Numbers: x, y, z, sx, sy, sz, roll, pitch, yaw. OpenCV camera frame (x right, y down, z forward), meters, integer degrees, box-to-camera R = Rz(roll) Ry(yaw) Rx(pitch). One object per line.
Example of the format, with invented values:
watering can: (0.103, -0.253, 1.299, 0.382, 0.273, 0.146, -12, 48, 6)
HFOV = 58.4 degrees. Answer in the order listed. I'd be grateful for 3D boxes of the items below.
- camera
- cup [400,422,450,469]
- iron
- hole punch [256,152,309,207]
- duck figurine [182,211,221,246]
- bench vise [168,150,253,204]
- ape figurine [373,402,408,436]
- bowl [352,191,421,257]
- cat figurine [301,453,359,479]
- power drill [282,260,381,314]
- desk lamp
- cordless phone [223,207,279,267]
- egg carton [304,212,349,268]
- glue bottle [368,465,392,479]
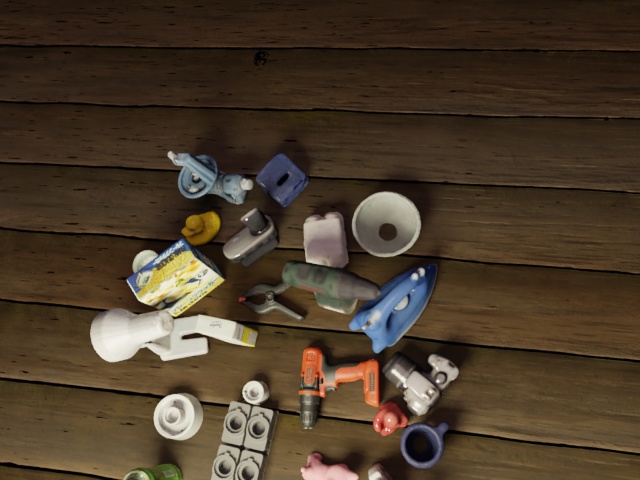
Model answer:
camera: (0.218, 0.301, 1.280, 0.136, 0.101, 0.143, 39, 82, 18)
cup: (0.230, 0.434, 1.239, 0.118, 0.095, 0.091, -39, 71, -4)
iron: (0.183, 0.132, 1.318, 0.118, 0.141, 0.258, 41, 83, 18)
hole punch: (-0.095, -0.156, 1.478, 0.101, 0.091, 0.109, 39, 82, 18)
duck figurine: (-0.311, -0.039, 1.476, 0.104, 0.086, 0.077, -40, 71, -5)
bench vise: (-0.278, -0.174, 1.443, 0.207, 0.220, 0.121, -9, 71, 6)
ape figurine: (0.156, 0.396, 1.264, 0.077, 0.092, 0.076, 5, 73, 10)
bowl: (0.164, -0.030, 1.407, 0.167, 0.075, 0.167, -2, 72, 8)
cat figurine: (0.019, 0.511, 1.235, 0.127, 0.118, 0.067, 14, 75, 13)
power drill: (0.034, 0.109, 1.312, 0.229, 0.208, 0.076, 14, 75, 13)
desk lamp: (-0.393, 0.216, 1.340, 0.203, 0.214, 0.118, -11, 71, 5)
cordless phone: (-0.183, -0.018, 1.397, 0.147, 0.185, 0.094, -40, 71, -5)
egg carton: (0.013, 0.005, 1.422, 0.107, 0.069, 0.150, -9, 71, 6)
glue bottle: (0.128, 0.509, 1.189, 0.037, 0.173, 0.078, -36, 71, -3)
